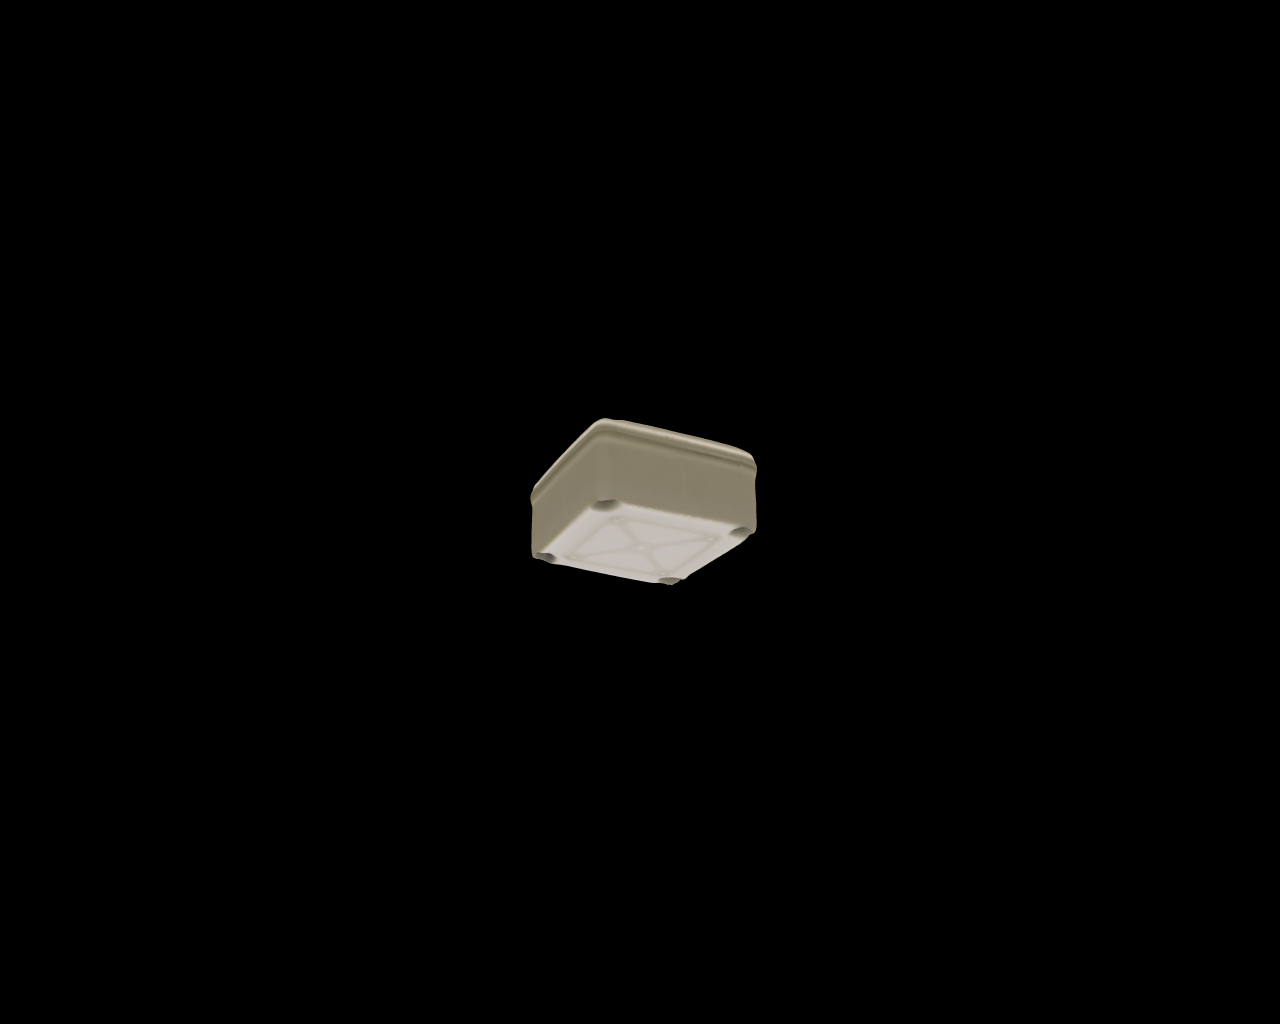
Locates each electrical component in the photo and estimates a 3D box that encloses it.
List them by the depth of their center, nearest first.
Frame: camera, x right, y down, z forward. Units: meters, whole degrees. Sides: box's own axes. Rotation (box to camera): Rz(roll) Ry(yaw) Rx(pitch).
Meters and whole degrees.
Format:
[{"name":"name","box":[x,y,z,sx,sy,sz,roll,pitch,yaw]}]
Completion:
[{"name":"electrical component","box":[0.001,-0.003,0.650,0.109,0.056,0.108,12,-27,-25]}]
